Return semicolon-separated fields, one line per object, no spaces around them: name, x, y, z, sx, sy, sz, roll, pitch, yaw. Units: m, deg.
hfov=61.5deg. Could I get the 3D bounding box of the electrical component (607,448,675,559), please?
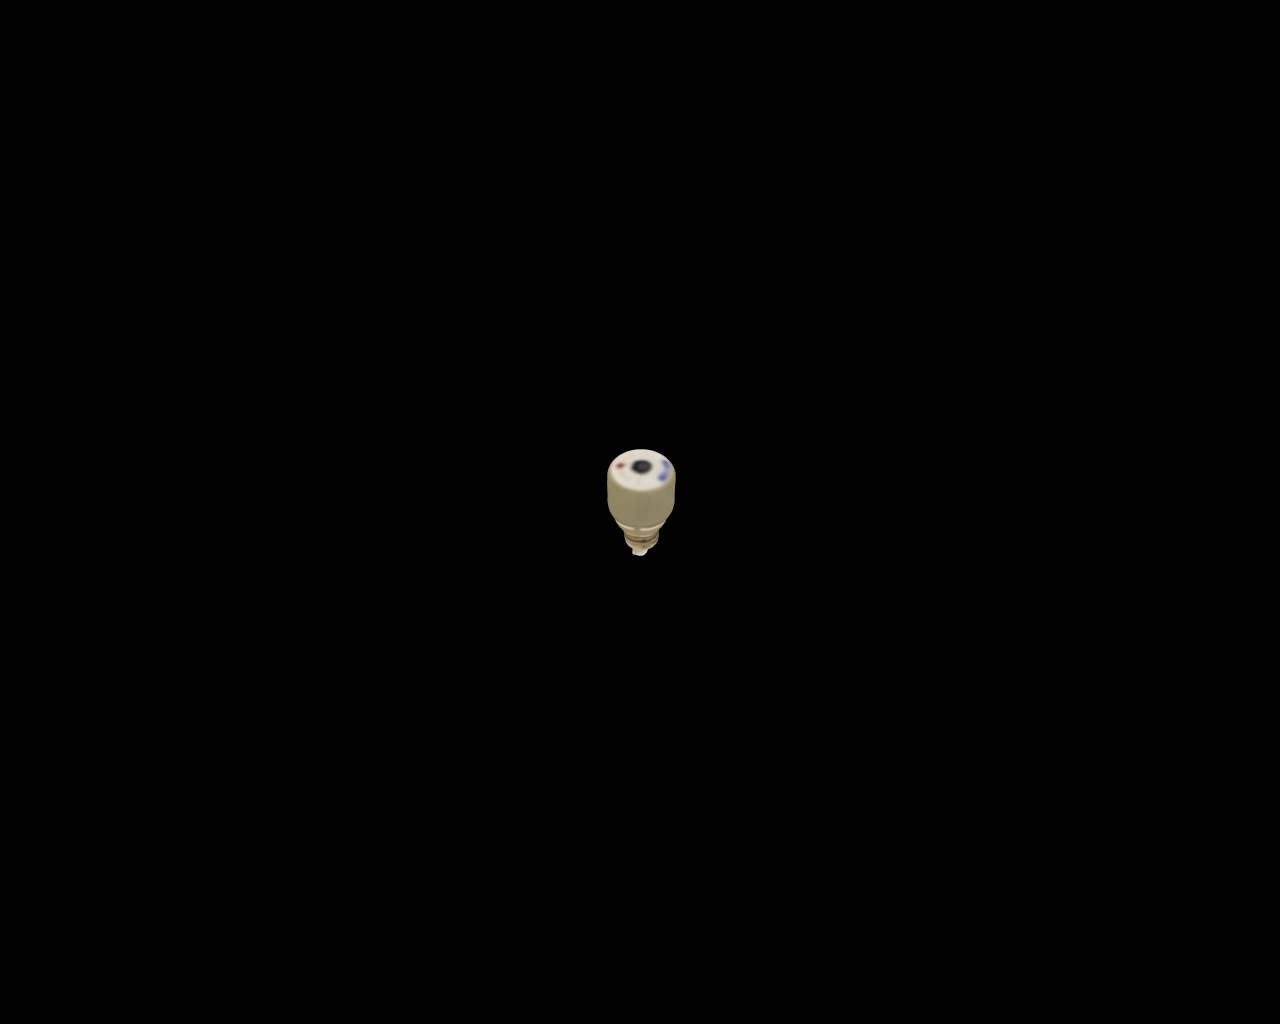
electrical component;0.001;-0.003;0.650;0.040;0.078;0.040;0;45;0
